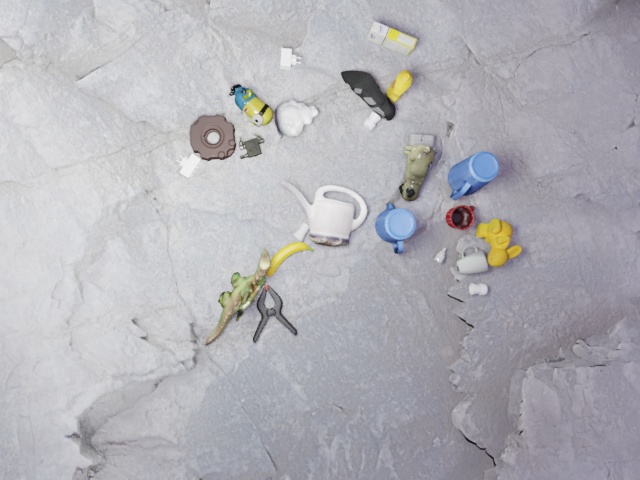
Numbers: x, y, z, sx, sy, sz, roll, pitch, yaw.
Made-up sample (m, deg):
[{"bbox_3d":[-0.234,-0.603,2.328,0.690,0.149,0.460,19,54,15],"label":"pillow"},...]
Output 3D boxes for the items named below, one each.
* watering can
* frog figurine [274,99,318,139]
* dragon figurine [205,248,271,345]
[{"bbox_3d":[0.006,-0.094,1.876,0.347,0.104,0.225,9,88,-16],"label":"watering can"},{"bbox_3d":[-0.085,-0.448,1.885,0.159,0.121,0.139,-11,71,6],"label":"frog figurine"},{"bbox_3d":[-0.282,0.214,1.787,0.122,0.242,0.412,30,85,-9],"label":"dragon figurine"}]
